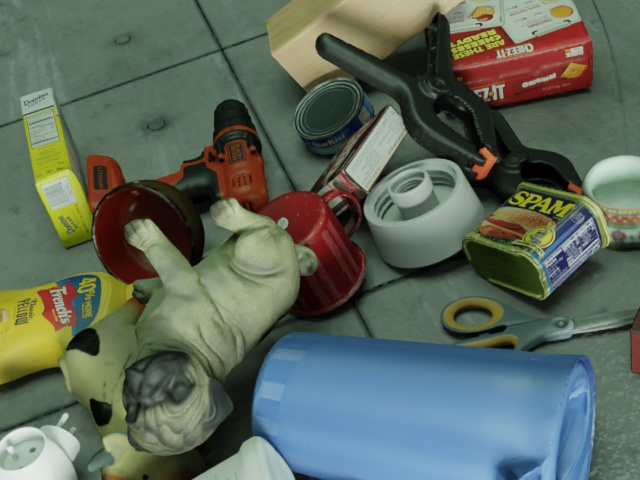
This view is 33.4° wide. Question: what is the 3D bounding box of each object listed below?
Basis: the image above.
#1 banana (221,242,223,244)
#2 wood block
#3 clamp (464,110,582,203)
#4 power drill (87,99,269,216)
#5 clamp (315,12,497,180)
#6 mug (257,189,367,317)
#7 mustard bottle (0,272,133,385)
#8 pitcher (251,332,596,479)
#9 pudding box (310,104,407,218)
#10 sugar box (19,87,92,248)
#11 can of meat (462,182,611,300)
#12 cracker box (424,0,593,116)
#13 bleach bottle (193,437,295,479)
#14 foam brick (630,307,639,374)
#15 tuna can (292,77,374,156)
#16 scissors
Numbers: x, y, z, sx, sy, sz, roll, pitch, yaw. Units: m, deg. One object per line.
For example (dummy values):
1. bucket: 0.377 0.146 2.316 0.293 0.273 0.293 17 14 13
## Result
1. banana: -0.086 0.039 1.015 0.070 0.037 0.197 18 50 11
2. wood block: 0.049 -0.259 1.196 0.206 0.090 0.090 -35 35 18
3. clamp: 0.194 -0.075 1.054 0.172 0.039 0.120 24 60 31
4. power drill: -0.153 -0.076 1.141 0.187 0.057 0.184 -15 41 0
5. clamp: 0.115 -0.149 1.062 0.164 0.036 0.210 -25 65 -33
6. mug: -0.006 0.001 0.978 0.117 0.081 0.093 -45 42 -14
7. mustard bottle: -0.236 0.076 1.000 0.191 0.058 0.096 -13 41 2
8. pitcher: 0.081 0.134 0.803 0.243 0.149 0.145 6 62 27
9. pudding box: 0.035 -0.073 1.060 0.039 0.090 0.113 39 52 -9
10. sugar box: -0.286 -0.082 1.161 0.048 0.093 0.176 -21 41 -9
11. can of meat: 0.189 0.001 0.947 0.083 0.057 0.102 -39 32 -21
12. cracker box: 0.201 -0.239 1.206 0.164 0.072 0.213 -12 42 6
13. bleach bottle: -0.130 0.241 0.759 0.251 0.068 0.102 -29 40 7
14. foam brick: 0.290 0.080 0.843 0.078 0.051 0.053 14 49 28
15. tuna can: 0.015 -0.133 1.154 0.086 0.033 0.086 -19 47 21
16. scissors: 0.191 0.065 0.917 0.201 0.016 0.096 -20 42 -6
